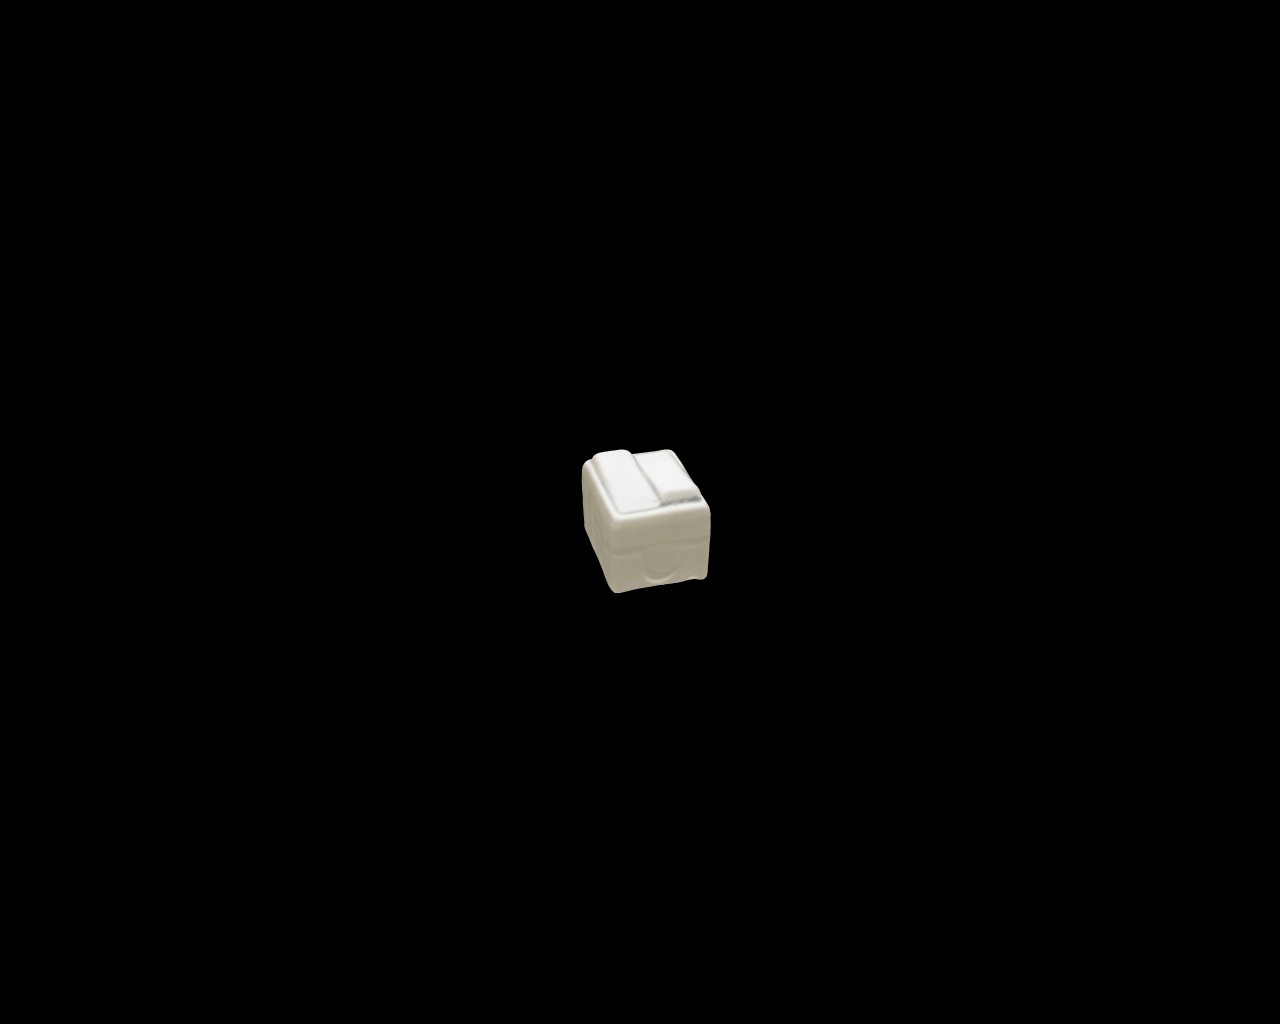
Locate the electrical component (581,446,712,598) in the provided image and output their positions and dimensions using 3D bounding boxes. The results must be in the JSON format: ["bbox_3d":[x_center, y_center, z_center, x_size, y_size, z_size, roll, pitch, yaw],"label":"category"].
[{"bbox_3d":[0.001,-0.003,0.650,0.062,0.061,0.096,-8,31,-13],"label":"electrical component"}]
